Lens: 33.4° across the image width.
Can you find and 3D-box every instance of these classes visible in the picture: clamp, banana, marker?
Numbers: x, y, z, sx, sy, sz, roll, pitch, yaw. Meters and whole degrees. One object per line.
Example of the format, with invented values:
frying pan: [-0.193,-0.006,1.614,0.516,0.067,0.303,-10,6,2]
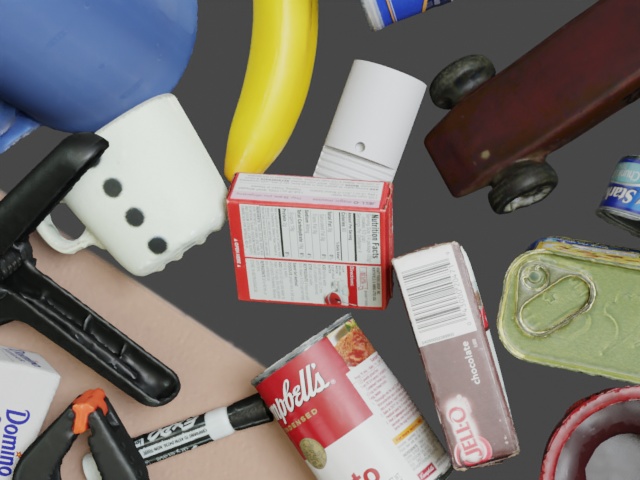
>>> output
clamp: [-0.174,0.021,0.605,0.210,0.036,0.164,-1,119,32]
banana: [-0.033,-0.131,0.614,0.070,0.037,0.198,-9,87,26]
marker: [-0.081,0.115,0.625,0.121,0.020,0.020,-21,86,8]
clamp: [-0.149,0.170,0.611,0.120,0.039,0.171,-2,99,-3]

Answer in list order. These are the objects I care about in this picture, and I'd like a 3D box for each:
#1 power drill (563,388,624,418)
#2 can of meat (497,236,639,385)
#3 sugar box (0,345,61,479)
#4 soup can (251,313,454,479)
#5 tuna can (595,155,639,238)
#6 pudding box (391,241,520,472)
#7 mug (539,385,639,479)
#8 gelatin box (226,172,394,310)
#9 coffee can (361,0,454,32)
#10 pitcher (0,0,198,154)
power drill: [0.123,0.195,0.576,0.187,0.057,0.184,-24,82,5]
can of meat: [0.148,0.033,0.553,0.102,0.083,0.057,10,101,14]
sugar box: [-0.242,0.091,0.584,0.048,0.175,0.093,25,93,50]
soup can: [0.018,0.101,0.585,0.068,0.068,0.102,-35,84,6]
tuna can: [0.190,-0.013,0.553,0.086,0.086,0.034,23,91,8]
pudding box: [0.072,0.058,0.567,0.039,0.090,0.113,-15,87,6]
mug: [0.156,0.125,0.507,0.093,0.081,0.117,-35,80,3]
gelatin box: [-0.004,0.001,0.591,0.089,0.030,0.073,3,130,9]
coffee can: [0.077,-0.182,0.563,0.140,0.102,0.103,-19,87,7]
pitcher: [-0.165,-0.131,0.527,0.145,0.242,0.149,-6,83,11]
